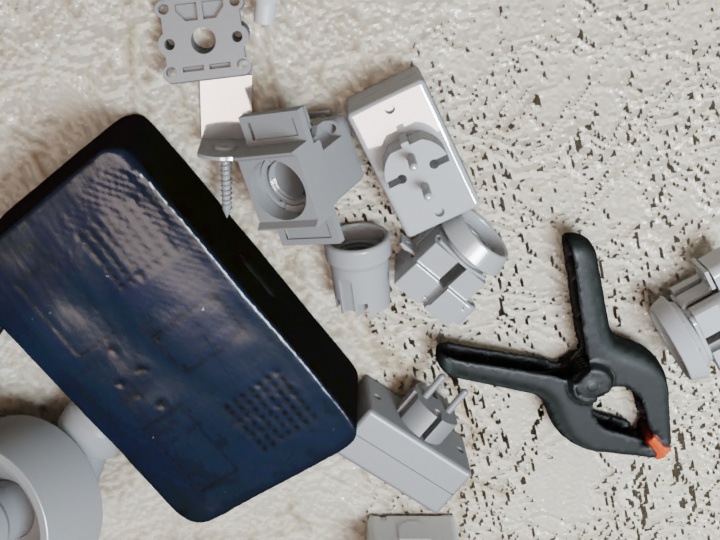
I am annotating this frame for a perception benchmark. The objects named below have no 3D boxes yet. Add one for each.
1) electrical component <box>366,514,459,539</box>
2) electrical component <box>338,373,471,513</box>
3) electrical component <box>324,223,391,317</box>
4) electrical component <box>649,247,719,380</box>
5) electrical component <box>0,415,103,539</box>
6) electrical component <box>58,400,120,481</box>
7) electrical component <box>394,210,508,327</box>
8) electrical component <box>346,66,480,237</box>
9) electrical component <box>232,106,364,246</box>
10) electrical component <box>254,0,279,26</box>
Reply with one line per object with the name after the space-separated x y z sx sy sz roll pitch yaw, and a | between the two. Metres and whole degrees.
0.035 0.224 0.739 0.062 0.061 0.096 1 113 -3 | electrical component
0.038 0.099 0.694 0.083 0.047 0.075 34 108 -15 | electrical component
0.000 0.000 0.654 0.040 0.040 0.046 -6 119 0 | electrical component
0.218 0.032 0.668 0.057 0.058 0.078 -30 112 7 | electrical component
-0.219 0.148 0.652 0.108 0.060 0.108 4 100 21 | electrical component
-0.177 0.110 0.690 0.045 0.045 0.055 31 108 -14 | electrical component
0.056 -0.005 0.652 0.066 0.048 0.055 39 114 -17 | electrical component
0.031 -0.061 0.609 0.047 0.075 0.083 -25 112 8 | electrical component
-0.032 -0.057 0.612 0.042 0.064 0.081 0 118 34 | electrical component
-0.049 -0.164 0.584 0.035 0.035 0.061 7 115 -5 | electrical component
